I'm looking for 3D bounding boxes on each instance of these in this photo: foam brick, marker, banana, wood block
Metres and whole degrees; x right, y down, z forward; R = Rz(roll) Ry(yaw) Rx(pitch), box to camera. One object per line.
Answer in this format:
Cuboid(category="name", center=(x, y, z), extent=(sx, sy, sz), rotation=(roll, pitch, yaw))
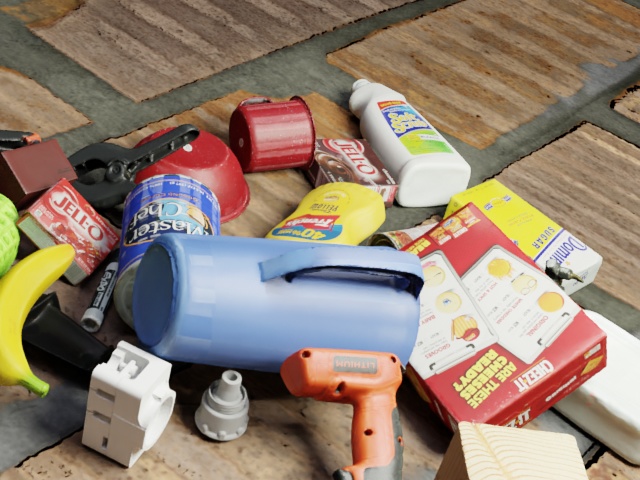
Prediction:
Cuboid(category="foam brick", center=(-0.307, -0.066, 1.127), extent=(0.078, 0.051, 0.053), rotation=(-25, 83, -54))
Cuboid(category="marker", center=(-0.212, 0.047, 1.064), extent=(0.020, 0.020, 0.121), rotation=(14, 35, -3))
Cuboid(category="banana", center=(-0.265, 0.066, 0.950), extent=(0.069, 0.037, 0.198), rotation=(17, 36, -17))
Cuboid(category="wood block", center=(0.116, 0.238, 0.769), extent=(0.090, 0.206, 0.091), rotation=(9, 37, -10))

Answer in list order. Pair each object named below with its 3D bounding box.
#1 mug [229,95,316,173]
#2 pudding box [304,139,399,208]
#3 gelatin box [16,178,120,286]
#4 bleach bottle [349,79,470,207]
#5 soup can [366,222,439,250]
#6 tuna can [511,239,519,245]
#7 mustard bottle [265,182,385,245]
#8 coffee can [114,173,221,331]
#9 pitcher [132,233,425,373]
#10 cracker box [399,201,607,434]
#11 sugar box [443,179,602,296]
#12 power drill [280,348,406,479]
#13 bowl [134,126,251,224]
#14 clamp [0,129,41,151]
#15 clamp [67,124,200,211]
Cuboid(category="mug", center=(-0.065, -0.135, 1.305), extent=(0.081, 0.093, 0.117), rotation=(-9, 53, -24))
Cuboid(category="pudding box", center=(0.033, -0.083, 1.318), extent=(0.089, 0.039, 0.113), rotation=(-3, 39, -24))
Cuboid(category="gelatin box", center=(-0.253, -0.010, 1.079), extent=(0.089, 0.030, 0.073), rotation=(50, 33, -13))
Cuboid(category="bleach bottle", center=(0.096, -0.140, 1.402), extent=(0.102, 0.068, 0.251), rotation=(-3, 37, -26))
Cuboid(category="soup can", center=(0.109, 0.018, 1.186), extent=(0.102, 0.069, 0.069), rotation=(-11, 43, -34))
Cuboid(category="tuna can", center=(0.190, 0.036, 1.176), extent=(0.034, 0.086, 0.086), rotation=(18, 35, 5))
Cuboid(category="mustard bottle", center=(-0.008, 0.001, 1.166), extent=(0.096, 0.058, 0.191), rotation=(8, 32, 26))
Cuboid(category="coffee can", center=(-0.149, 0.015, 1.060), extent=(0.102, 0.103, 0.140), rotation=(8, 36, -12))
Cuboid(category="pitcher", center=(-0.034, 0.054, 0.956), extent=(0.242, 0.149, 0.145), rotation=(8, 14, -32))
Cuboid(category="cracker box", center=(0.151, 0.085, 1.055), extent=(0.164, 0.072, 0.214), rotation=(-34, 52, -8))
Cuboid(category="sugar box", center=(0.243, -0.001, 1.283), extent=(0.093, 0.048, 0.176), rotation=(-22, 49, -41))
Cuboid(category="power drill", center=(0.016, 0.185, 0.882), extent=(0.184, 0.057, 0.187), rotation=(7, 60, -27))
Cuboid(category="bowl", center=(-0.155, -0.084, 1.234), extent=(0.162, 0.055, 0.162), rotation=(10, 35, -8))
Cuboid(category="clamp", center=(-0.378, -0.068, 1.140), extent=(0.209, 0.036, 0.165), rotation=(-21, 59, -45))
Cuboid(category="clamp", center=(-0.211, -0.079, 1.170), extent=(0.171, 0.039, 0.120), rotation=(9, 64, 13))
